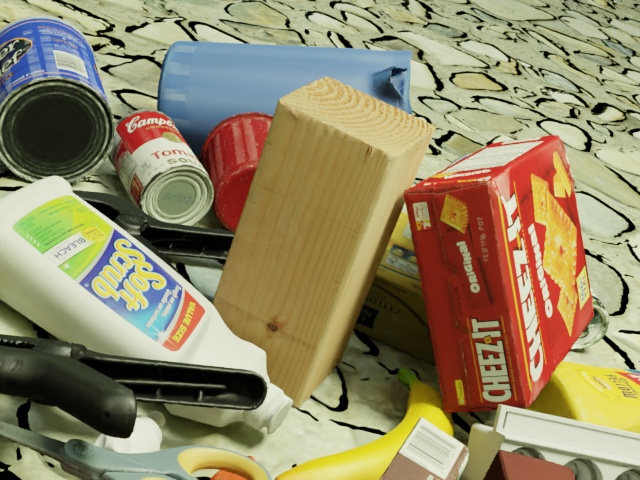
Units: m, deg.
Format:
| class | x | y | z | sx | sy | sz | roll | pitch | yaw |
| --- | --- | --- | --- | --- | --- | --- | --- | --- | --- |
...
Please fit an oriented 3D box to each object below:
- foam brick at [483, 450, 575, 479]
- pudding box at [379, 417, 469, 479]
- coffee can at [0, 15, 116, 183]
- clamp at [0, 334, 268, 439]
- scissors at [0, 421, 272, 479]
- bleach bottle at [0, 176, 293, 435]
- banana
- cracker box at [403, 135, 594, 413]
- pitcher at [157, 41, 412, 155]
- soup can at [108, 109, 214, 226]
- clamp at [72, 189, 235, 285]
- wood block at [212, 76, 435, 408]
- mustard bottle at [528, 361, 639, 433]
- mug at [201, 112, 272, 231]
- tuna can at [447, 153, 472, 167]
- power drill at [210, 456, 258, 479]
| class | x | y | z | sx | sy | sz | roll | pitch | yaw |
| --- | --- | --- | --- | --- | --- | --- | --- | --- | --- |
| foam brick | 0.124 | 0.179 | 0.662 | 0.051 | 0.078 | 0.053 | 15 | 27 | -8 |
| pudding box | 0.040 | 0.167 | 0.611 | 0.039 | 0.090 | 0.113 | 30 | 27 | 14 |
| coffee can | -0.243 | -0.127 | 0.950 | 0.102 | 0.103 | 0.140 | 8 | 29 | -25 |
| clamp | -0.145 | 0.080 | 0.638 | 0.210 | 0.036 | 0.164 | 8 | -1 | 29 |
| scissors | -0.110 | 0.114 | 0.573 | 0.202 | 0.016 | 0.096 | 24 | 21 | 23 |
| bleach bottle | -0.124 | 0.051 | 0.744 | 0.251 | 0.068 | 0.102 | 31 | 36 | 16 |
| banana | 0.044 | 0.142 | 0.727 | 0.070 | 0.037 | 0.197 | 12 | 19 | 26 |
| cracker box | 0.145 | 0.017 | 0.814 | 0.072 | 0.164 | 0.213 | -7 | 10 | 27 |
| pitcher | -0.032 | -0.125 | 1.055 | 0.243 | 0.149 | 0.145 | 6 | 25 | 1 |
| soup can | -0.142 | -0.062 | 0.939 | 0.068 | 0.069 | 0.102 | 3 | 32 | -32 |
| clamp | -0.149 | 0.004 | 0.843 | 0.171 | 0.039 | 0.120 | 16 | 21 | 3 |
| wood block | -0.005 | 0.001 | 0.760 | 0.091 | 0.206 | 0.090 | 27 | 27 | 13 |
| mustard bottle | 0.258 | 0.140 | 0.852 | 0.191 | 0.058 | 0.096 | 9 | 22 | -24 |
| mug | -0.053 | -0.048 | 0.970 | 0.117 | 0.093 | 0.081 | 48 | 17 | -33 |
| tuna can | 0.146 | -0.044 | 1.091 | 0.034 | 0.086 | 0.085 | 39 | 32 | 28 |
| power drill | -0.105 | 0.164 | 0.557 | 0.187 | 0.057 | 0.185 | -3 | 34 | -36 |
